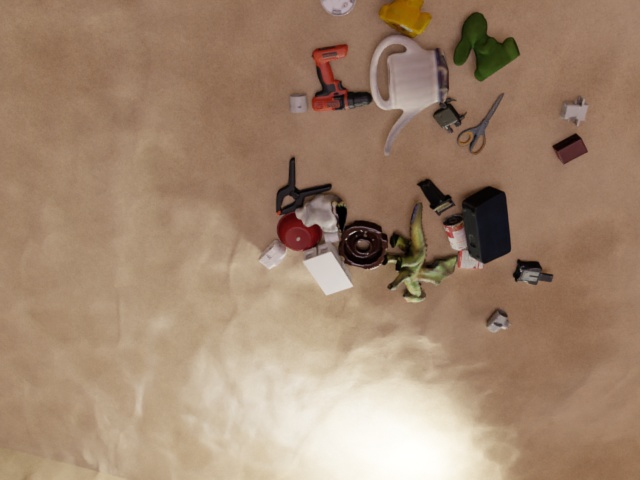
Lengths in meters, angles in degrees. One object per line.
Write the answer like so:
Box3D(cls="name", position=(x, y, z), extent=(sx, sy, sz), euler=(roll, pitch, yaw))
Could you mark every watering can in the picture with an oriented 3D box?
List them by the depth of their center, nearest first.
Box3D(cls="watering can", position=(0.263, -0.422, 1.499), extent=(0.224, 0.106, 0.341), euler=(-6, 117, 8))

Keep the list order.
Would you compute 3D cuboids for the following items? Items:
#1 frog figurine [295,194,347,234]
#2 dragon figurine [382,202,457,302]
Box3D(cls="frog figurine", position=(0.005, -0.086, 1.712), extent=(0.159, 0.125, 0.134), euler=(0, 136, 31))
Box3D(cls="dragon figurine", position=(0.359, 0.065, 1.773), extent=(0.242, 0.125, 0.402), euler=(9, 122, -20))
